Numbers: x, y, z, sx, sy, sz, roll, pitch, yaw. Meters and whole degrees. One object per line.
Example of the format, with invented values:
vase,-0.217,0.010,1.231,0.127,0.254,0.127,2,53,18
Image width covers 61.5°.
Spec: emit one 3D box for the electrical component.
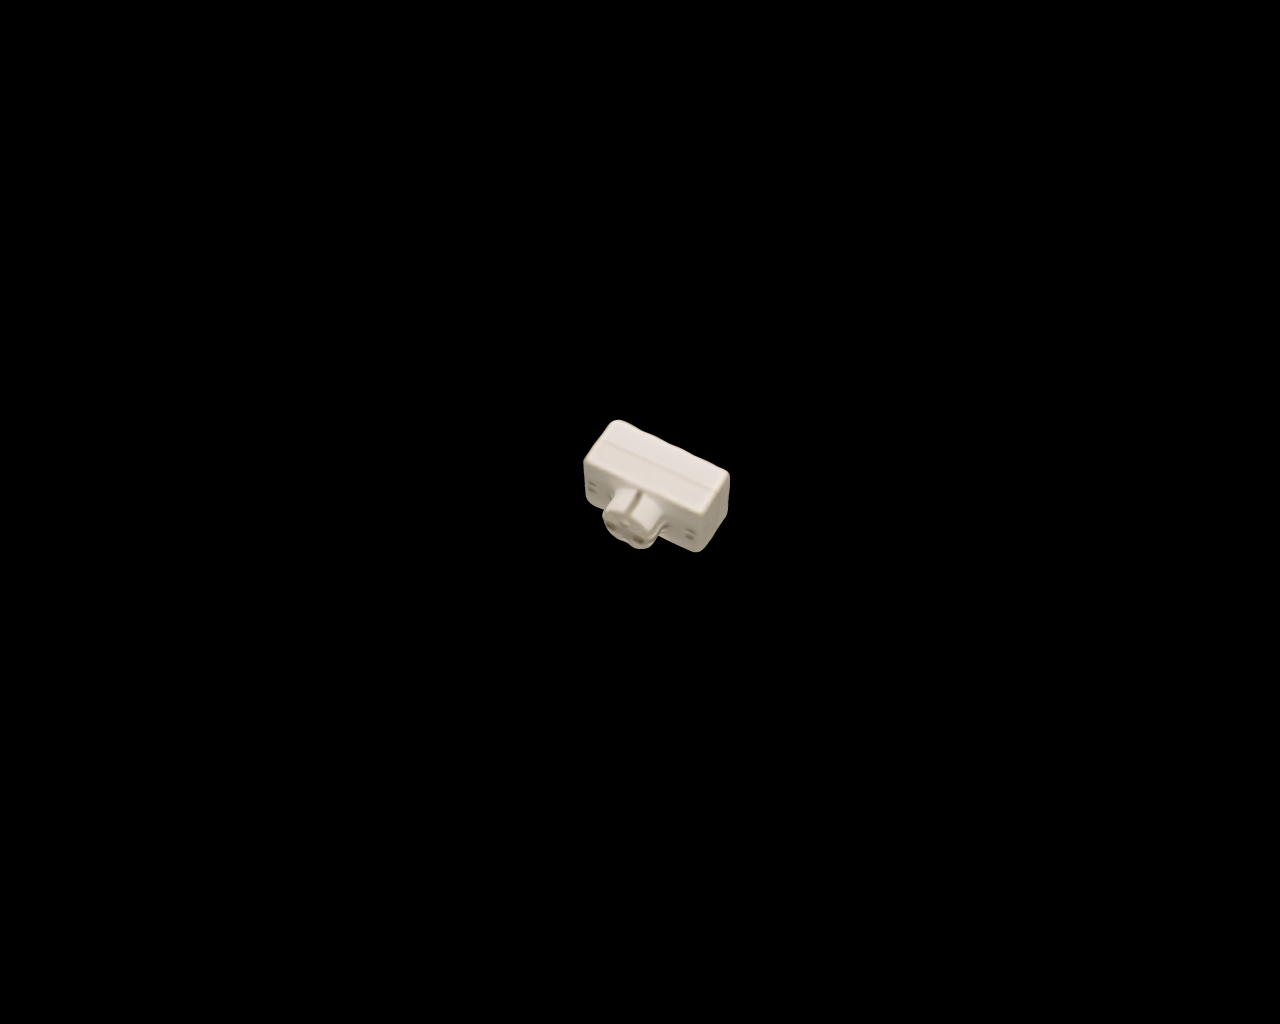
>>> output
electrical component,0.001,-0.003,0.650,0.083,0.076,0.047,26,-30,17
